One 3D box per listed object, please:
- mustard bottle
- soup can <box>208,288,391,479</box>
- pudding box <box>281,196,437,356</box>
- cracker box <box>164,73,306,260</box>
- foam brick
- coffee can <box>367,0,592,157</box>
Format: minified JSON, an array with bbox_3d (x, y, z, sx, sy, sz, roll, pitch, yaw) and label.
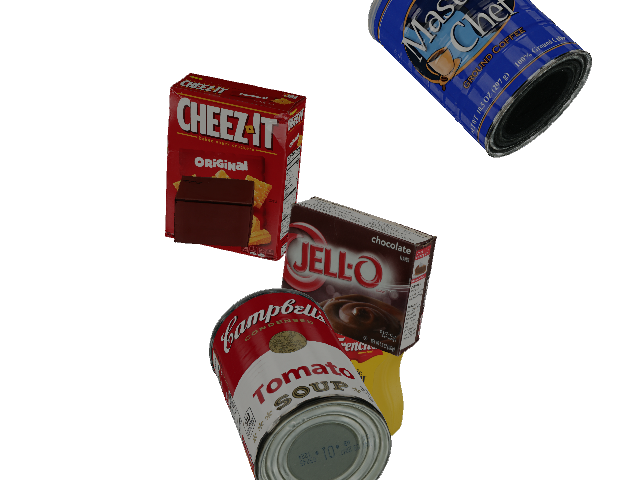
[{"bbox_3d":[0.044,0.104,1.104,0.096,0.192,0.058,11,15,26],"label":"mustard bottle"},{"bbox_3d":[-0.013,0.078,0.533,0.068,0.068,0.102,0,27,-19],"label":"soup can"},{"bbox_3d":[0.026,0.025,0.808,0.114,0.090,0.039,18,23,27],"label":"pudding box"},{"bbox_3d":[-0.113,-0.092,1.380,0.164,0.214,0.072,13,28,14],"label":"cracker box"},{"bbox_3d":[-0.107,-0.030,1.083,0.078,0.051,0.053,4,30,0],"label":"foam brick"},{"bbox_3d":[0.118,-0.147,0.807,0.102,0.140,0.103,-34,-23,-16],"label":"coffee can"}]
